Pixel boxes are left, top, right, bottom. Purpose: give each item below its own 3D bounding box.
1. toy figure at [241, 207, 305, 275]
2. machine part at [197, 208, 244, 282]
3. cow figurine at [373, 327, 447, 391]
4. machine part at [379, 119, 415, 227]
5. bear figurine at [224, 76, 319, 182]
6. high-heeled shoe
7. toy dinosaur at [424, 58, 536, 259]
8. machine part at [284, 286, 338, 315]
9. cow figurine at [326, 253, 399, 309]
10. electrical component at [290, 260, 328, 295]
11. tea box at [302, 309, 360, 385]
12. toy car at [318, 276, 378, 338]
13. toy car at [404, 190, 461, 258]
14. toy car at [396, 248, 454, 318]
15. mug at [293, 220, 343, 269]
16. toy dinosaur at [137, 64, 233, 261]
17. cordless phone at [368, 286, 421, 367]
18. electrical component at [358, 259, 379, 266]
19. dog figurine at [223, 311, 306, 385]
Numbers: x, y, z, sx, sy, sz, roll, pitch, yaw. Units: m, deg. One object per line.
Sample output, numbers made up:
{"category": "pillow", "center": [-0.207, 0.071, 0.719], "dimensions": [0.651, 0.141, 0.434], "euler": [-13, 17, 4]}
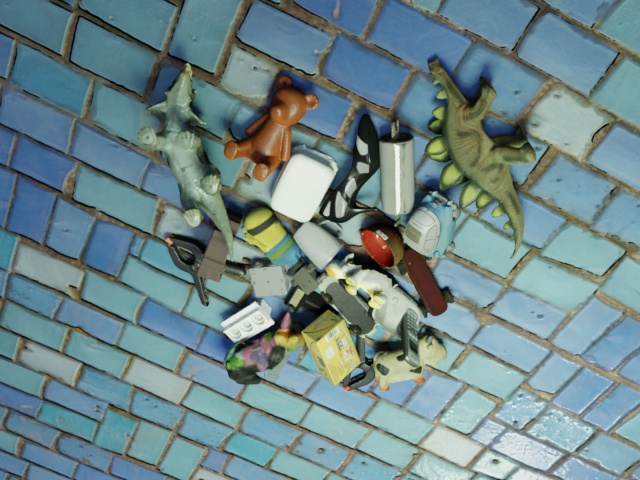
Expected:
{"category": "toy figure", "center": [-0.109, -0.002, 1.291], "dimensions": [0.180, 0.082, 0.089], "euler": [44, 95, -8]}
{"category": "machine part", "center": [-0.230, 0.010, 1.258], "dimensions": [0.056, 0.179, 0.179], "euler": [21, 118, -9]}
{"category": "cow figurine", "center": [0.232, 0.304, 1.387], "dimensions": [0.195, 0.085, 0.127], "euler": [-12, 107, -3]}
{"category": "machine part", "center": [0.171, -0.145, 1.185], "dimensions": [0.079, 0.079, 0.242], "euler": [-3, 117, 8]}
{"category": "bear figurine", "center": [-0.098, -0.239, 1.139], "dimensions": [0.120, 0.132, 0.195], "euler": [39, 123, 5]}
{"category": "high-heeled shoe", "center": [0.058, -0.155, 1.201], "dimensions": [0.145, 0.086, 0.248], "euler": [3, 111, 21]}
{"category": "toy dinosaur", "center": [0.346, -0.170, 1.142], "dimensions": [0.198, 0.105, 0.471], "euler": [-30, 101, 28]}
{"category": "machine part", "center": [-0.019, 0.165, 1.391], "dimensions": [0.139, 0.039, 0.084], "euler": [25, 109, -4]}
{"category": "cow figurine", "center": [0.101, 0.083, 1.282], "dimensions": [0.167, 0.098, 0.068], "euler": [32, 153, 13]}
{"category": "electrical component", "center": [-0.029, 0.086, 1.331], "dimensions": [0.078, 0.045, 0.102], "euler": [44, 128, 6]}
{"category": "tea box", "center": [0.030, 0.272, 1.363], "dimensions": [0.098, 0.068, 0.169], "euler": [-36, 128, -24]}
{"category": "toy car", "center": [0.075, 0.164, 1.361], "dimensions": [0.073, 0.056, 0.201], "euler": [-39, 104, 7]}
{"category": "toy car", "center": [0.241, -0.023, 1.197], "dimensions": [0.109, 0.103, 0.161], "euler": [41, 142, 32]}
{"category": "toy car", "center": [0.255, 0.101, 1.316], "dimensions": [0.089, 0.053, 0.202], "euler": [-30, 110, 4]}
{"category": "mug", "center": [-0.003, -0.004, 1.276], "dimensions": [0.107, 0.081, 0.109], "euler": [40, 84, -4]}
{"category": "toy dinosaur", "center": [-0.271, -0.157, 1.155], "dimensions": [0.131, 0.192, 0.404], "euler": [-16, 108, 6]}
{"category": "cordless phone", "center": [0.185, 0.211, 1.299], "dimensions": [0.089, 0.184, 0.146], "euler": [-35, 121, 26]}
{"category": "electrical component", "center": [0.134, 0.083, 1.338], "dimensions": [0.094, 0.021, 0.063], "euler": [18, 117, -2]}
{"category": "dog figurine", "center": [-0.131, 0.274, 1.381], "dimensions": [0.191, 0.108, 0.219], "euler": [2, 140, -32]}
